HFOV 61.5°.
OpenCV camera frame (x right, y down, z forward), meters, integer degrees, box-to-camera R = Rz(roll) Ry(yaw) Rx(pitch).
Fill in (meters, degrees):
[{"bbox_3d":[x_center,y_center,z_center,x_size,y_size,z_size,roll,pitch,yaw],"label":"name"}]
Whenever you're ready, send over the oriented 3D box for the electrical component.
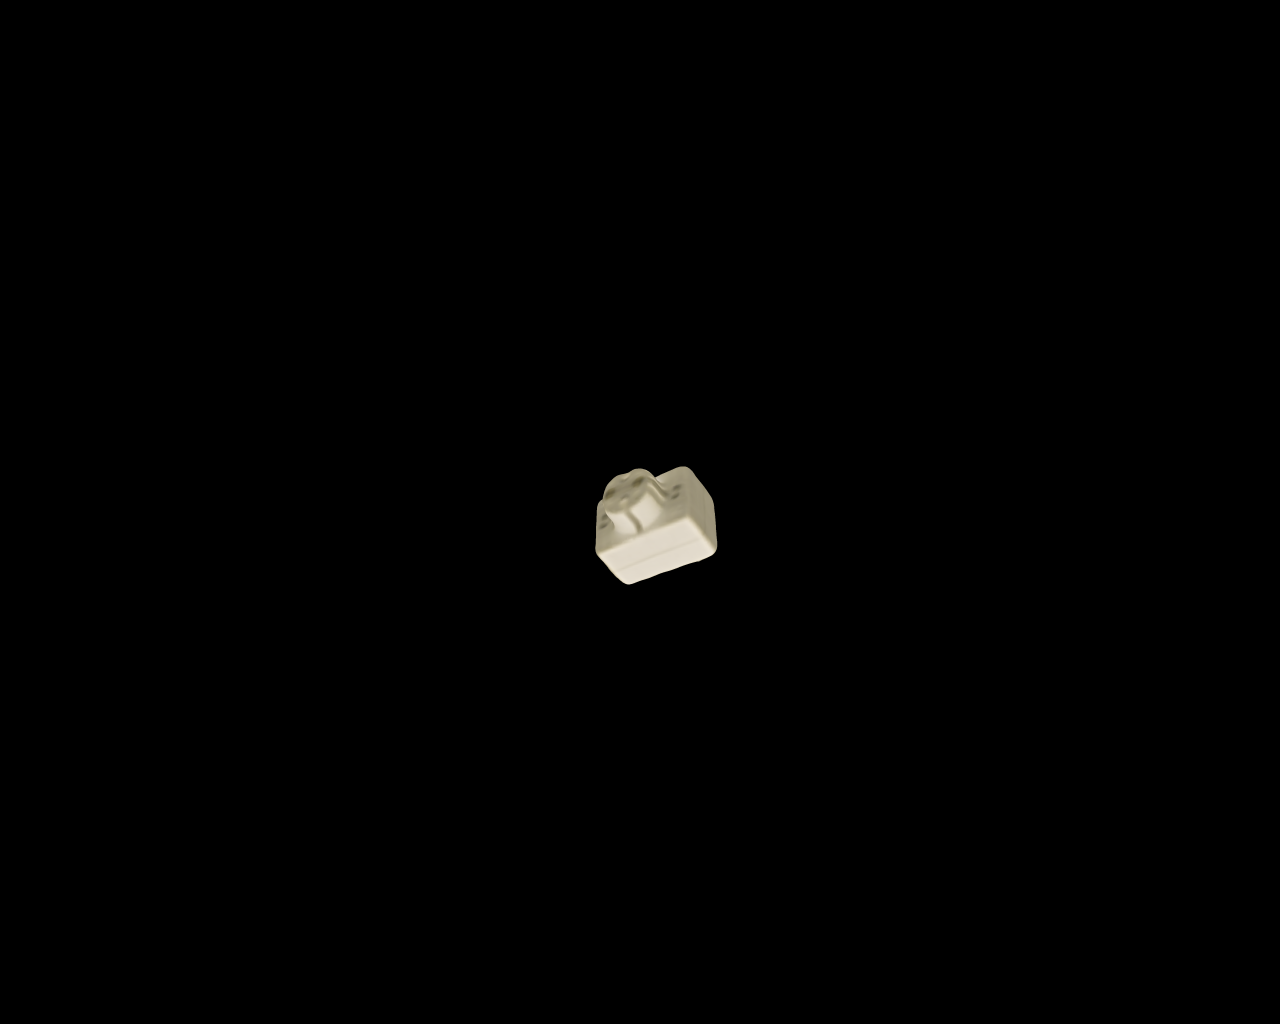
[{"bbox_3d":[0.001,-0.003,0.650,0.065,0.047,0.076,-22,-49,21],"label":"electrical component"}]
